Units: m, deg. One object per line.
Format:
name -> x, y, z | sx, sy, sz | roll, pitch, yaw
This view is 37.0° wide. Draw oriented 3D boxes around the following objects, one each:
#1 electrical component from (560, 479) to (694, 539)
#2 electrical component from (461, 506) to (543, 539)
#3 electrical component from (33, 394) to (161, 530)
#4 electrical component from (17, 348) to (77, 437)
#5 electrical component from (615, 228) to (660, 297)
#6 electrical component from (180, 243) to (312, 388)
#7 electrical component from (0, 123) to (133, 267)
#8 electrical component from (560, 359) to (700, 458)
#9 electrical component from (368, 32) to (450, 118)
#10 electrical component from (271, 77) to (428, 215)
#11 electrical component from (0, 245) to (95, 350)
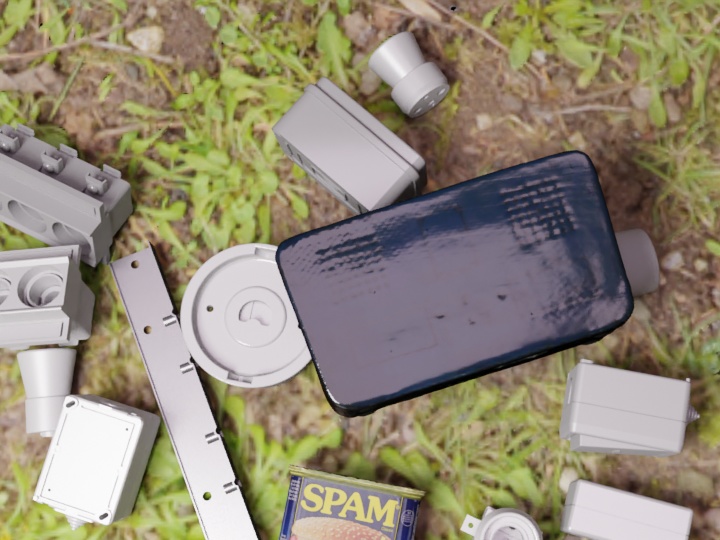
electrical component -> 0.187, 0.198, 0.773 | 0.083, 0.047, 0.075 | 14, 78, 6
electrical component -> 0.106, 0.196, 0.774 | 0.066, 0.055, 0.048 | 24, 79, 8
electrical component -> -0.196, 0.146, 0.803 | 0.062, 0.061, 0.096 | 17, 86, 7
electrical component -> -0.239, 0.095, 0.825 | 0.044, 0.044, 0.065 | -5, 81, 2
electrical component -> 0.196, -0.003, 0.818 | 0.047, 0.055, 0.055 | -13, 76, -4
electrical component -> -0.078, 0.039, 0.818 | 0.108, 0.060, 0.108 | 0, 77, 1
electrical component -> -0.246, -0.062, 0.849 | 0.121, 0.078, 0.063 | 25, 57, 8
electrical component -> 0.199, 0.107, 0.787 | 0.096, 0.061, 0.061 | 10, 77, 5
electrical component -> 0.040, -0.157, 0.868 | 0.045, 0.045, 0.055 | -34, 78, -5
electrical component -> -0.006, -0.088, 0.836 | 0.113, 0.078, 0.057 | 41, 85, 11
electrical component -> -0.271, 0.028, 0.821 | 0.121, 0.063, 0.078 | -5, 62, 8
